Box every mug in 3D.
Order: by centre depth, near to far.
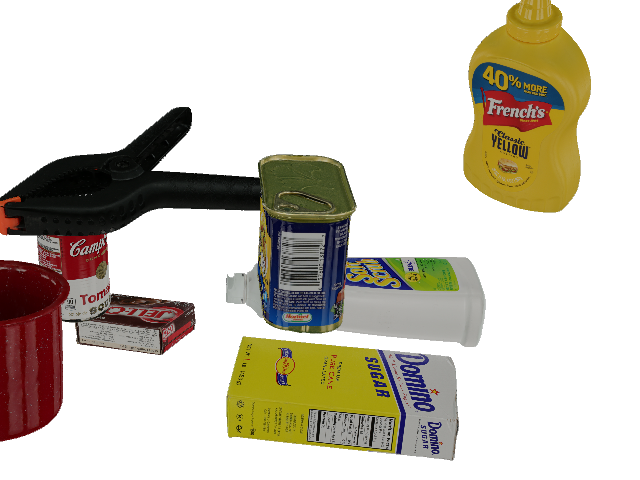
[{"bbox_3d":[-0.201,0.070,0.628,0.093,0.081,0.117,12,23,21],"label":"mug"}]

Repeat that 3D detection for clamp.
[{"bbox_3d":[-0.143,-0.042,0.826,0.209,0.036,0.165,-24,40,-34],"label":"clamp"}]

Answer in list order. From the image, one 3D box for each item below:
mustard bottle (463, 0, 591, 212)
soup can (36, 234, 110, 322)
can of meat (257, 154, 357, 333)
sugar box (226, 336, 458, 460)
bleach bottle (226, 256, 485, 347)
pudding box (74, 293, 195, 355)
[{"bbox_3d":[0.164,-0.114,0.844,0.096,0.192,0.058,25,51,28],"label":"mustard bottle"},{"bbox_3d":[-0.244,0.022,1.056,0.068,0.102,0.068,2,28,-1],"label":"soup can"},{"bbox_3d":[-0.012,0.001,0.692,0.057,0.084,0.102,1,24,-7],"label":"can of meat"},{"bbox_3d":[0.019,0.122,0.842,0.176,0.048,0.093,3,26,3],"label":"sugar box"},{"bbox_3d":[0.031,0.056,1.071,0.250,0.068,0.102,2,29,-5],"label":"bleach bottle"},{"bbox_3d":[-0.215,0.097,1.245,0.114,0.039,0.090,3,15,18],"label":"pudding box"}]
